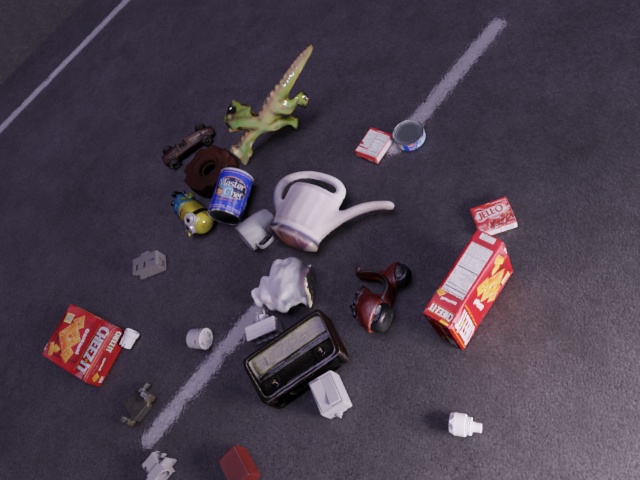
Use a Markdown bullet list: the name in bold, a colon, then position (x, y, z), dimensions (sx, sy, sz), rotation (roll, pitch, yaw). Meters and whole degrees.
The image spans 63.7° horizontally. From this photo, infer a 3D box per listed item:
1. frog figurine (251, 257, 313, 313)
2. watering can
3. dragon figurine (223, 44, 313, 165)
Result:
- **frog figurine**: position (-0.102, 0.115, 1.304), dimensions (0.159, 0.122, 0.138), rotation (-6, 81, 9)
- **watering can**: position (0.004, -0.069, 1.363), dimensions (0.350, 0.102, 0.227), rotation (21, 75, 30)
- **dragon figurine**: position (-0.168, -0.384, 1.503), dimensions (0.246, 0.401, 0.123), rotation (-27, 64, -38)
